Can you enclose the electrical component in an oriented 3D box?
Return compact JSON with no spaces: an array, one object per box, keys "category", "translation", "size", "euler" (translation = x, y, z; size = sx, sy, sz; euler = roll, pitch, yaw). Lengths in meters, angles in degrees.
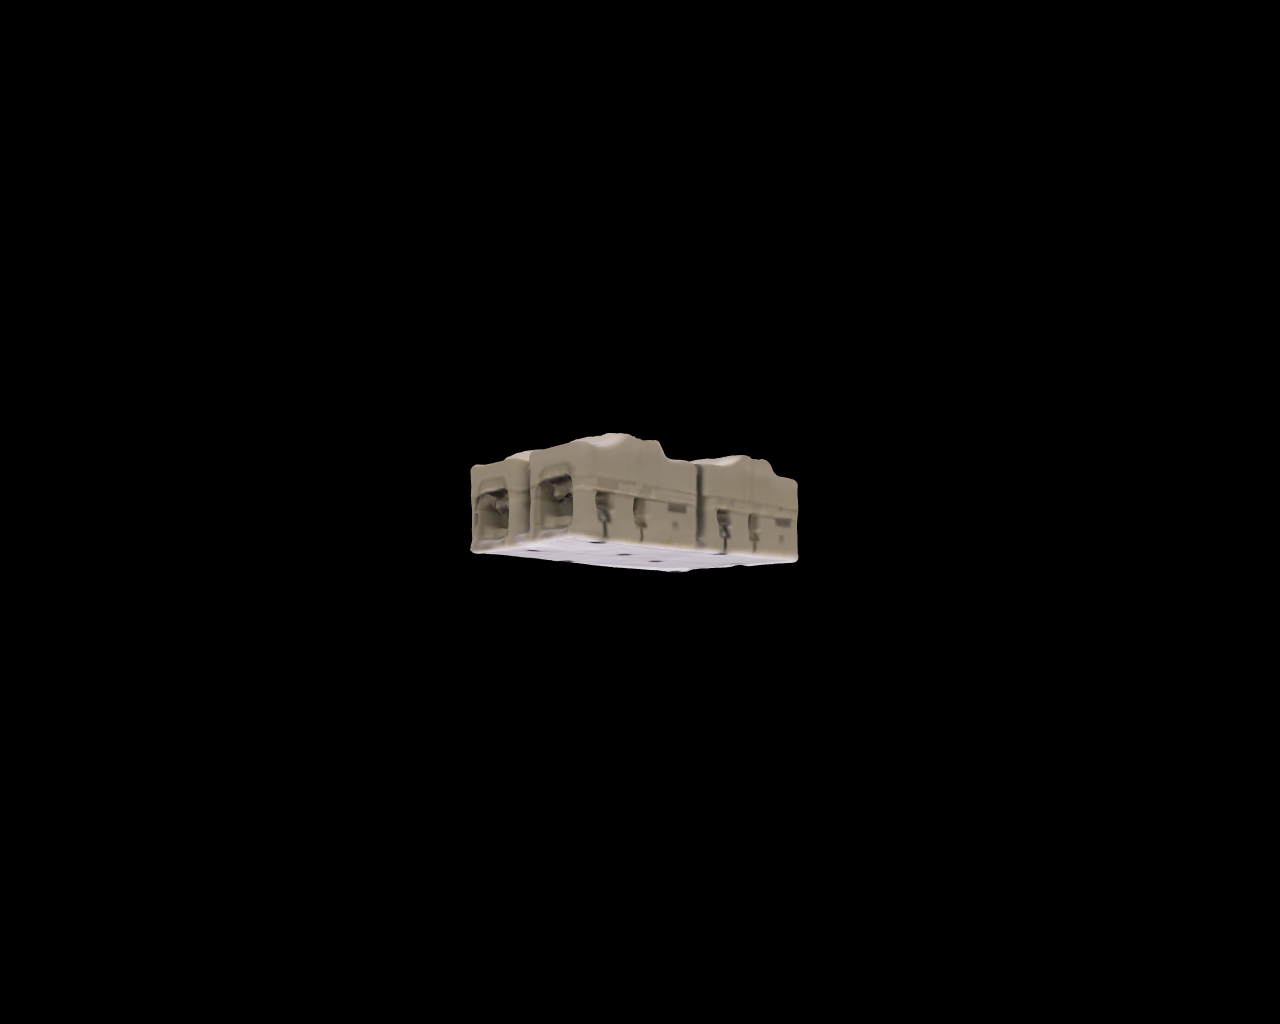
[{"category":"electrical component","translation":[0.001,-0.003,0.650],"size":[0.186,0.060,0.105],"euler":[8,-11,-43]}]
